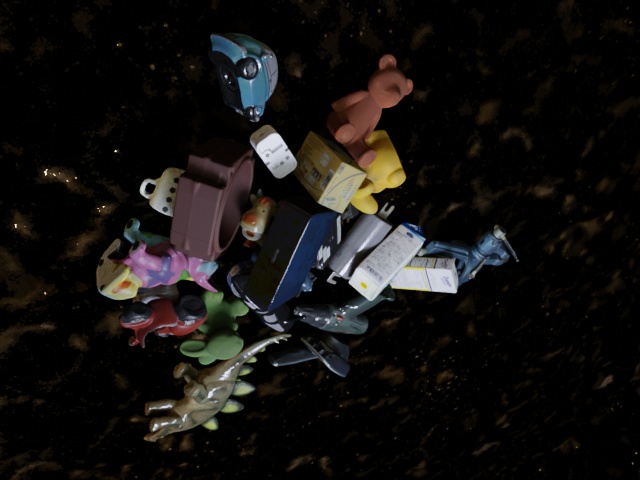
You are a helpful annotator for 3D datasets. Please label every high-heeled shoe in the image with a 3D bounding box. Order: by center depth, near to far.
[{"bbox_3d":[-0.141,0.143,1.243,0.248,0.145,0.086,39,57,-34],"label":"high-heeled shoe"}]

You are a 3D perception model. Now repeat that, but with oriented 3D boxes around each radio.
[{"bbox_3d":[-0.058,0.022,1.077,0.131,0.073,0.229,-22,143,-61],"label":"radio"}]

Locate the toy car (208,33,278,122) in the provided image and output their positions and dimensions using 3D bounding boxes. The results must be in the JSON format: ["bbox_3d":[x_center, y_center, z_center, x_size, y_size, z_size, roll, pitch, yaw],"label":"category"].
[{"bbox_3d":[-0.123,-0.298,0.957,0.103,0.109,0.161,-38,142,-24],"label":"toy car"}]

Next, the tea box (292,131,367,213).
[{"bbox_3d":[0.012,-0.139,1.084,0.068,0.170,0.098,21,112,-34],"label":"tea box"}]

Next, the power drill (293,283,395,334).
[{"bbox_3d":[0.074,0.163,1.358,0.207,0.086,0.232,-44,134,19],"label":"power drill"}]

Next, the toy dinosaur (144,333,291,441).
[{"bbox_3d":[-0.272,0.369,1.331,0.471,0.105,0.198,-43,138,17],"label":"toy dinosaur"}]

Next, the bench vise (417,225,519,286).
[{"bbox_3d":[0.365,0.036,1.393,0.240,0.129,0.223,12,146,-25],"label":"bench vise"}]

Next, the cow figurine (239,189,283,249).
[{"bbox_3d":[-0.101,-0.032,1.114,0.127,0.086,0.195,-66,160,8],"label":"cow figurine"}]

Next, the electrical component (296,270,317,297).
[{"bbox_3d":[-0.071,0.074,1.267,0.075,0.048,0.119,-42,132,3],"label":"electrical component"}]

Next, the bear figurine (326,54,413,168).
[{"bbox_3d":[0.111,-0.263,1.082,0.196,0.132,0.120,-38,132,9],"label":"bear figurine"}]

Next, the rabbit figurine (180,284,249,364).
[{"bbox_3d":[-0.235,0.200,1.187,0.159,0.170,0.121,-42,130,4],"label":"rabbit figurine"}]

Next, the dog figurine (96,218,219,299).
[{"bbox_3d":[-0.316,0.063,1.099,0.219,0.109,0.191,31,103,-41],"label":"dog figurine"}]

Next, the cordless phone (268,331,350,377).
[{"bbox_3d":[-0.029,0.301,1.369,0.184,0.147,0.088,-8,114,-30],"label":"cordless phone"}]

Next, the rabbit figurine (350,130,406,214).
[{"bbox_3d":[0.092,-0.132,1.161,0.173,0.162,0.121,-15,141,4],"label":"rabbit figurine"}]

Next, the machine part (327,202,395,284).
[{"bbox_3d":[0.093,0.008,1.286,0.079,0.079,0.243,27,107,-37],"label":"machine part"}]

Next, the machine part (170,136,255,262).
[{"bbox_3d":[-0.193,-0.077,0.998,0.087,0.201,0.200,19,116,4],"label":"machine part"}]

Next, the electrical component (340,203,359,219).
[{"bbox_3d":[0.067,-0.084,1.224,0.094,0.021,0.063,-33,115,-56],"label":"electrical component"}]

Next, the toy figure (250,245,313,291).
[{"bbox_3d":[-0.081,0.064,1.205,0.154,0.064,0.057,28,102,-2],"label":"toy figure"}]

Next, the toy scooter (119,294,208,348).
[{"bbox_3d":[-0.331,0.174,1.116,0.184,0.075,0.135,1,138,-37],"label":"toy scooter"}]

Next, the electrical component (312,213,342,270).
[{"bbox_3d":[-0.002,-0.004,1.200,0.134,0.058,0.114,-47,142,-48],"label":"electrical component"}]
